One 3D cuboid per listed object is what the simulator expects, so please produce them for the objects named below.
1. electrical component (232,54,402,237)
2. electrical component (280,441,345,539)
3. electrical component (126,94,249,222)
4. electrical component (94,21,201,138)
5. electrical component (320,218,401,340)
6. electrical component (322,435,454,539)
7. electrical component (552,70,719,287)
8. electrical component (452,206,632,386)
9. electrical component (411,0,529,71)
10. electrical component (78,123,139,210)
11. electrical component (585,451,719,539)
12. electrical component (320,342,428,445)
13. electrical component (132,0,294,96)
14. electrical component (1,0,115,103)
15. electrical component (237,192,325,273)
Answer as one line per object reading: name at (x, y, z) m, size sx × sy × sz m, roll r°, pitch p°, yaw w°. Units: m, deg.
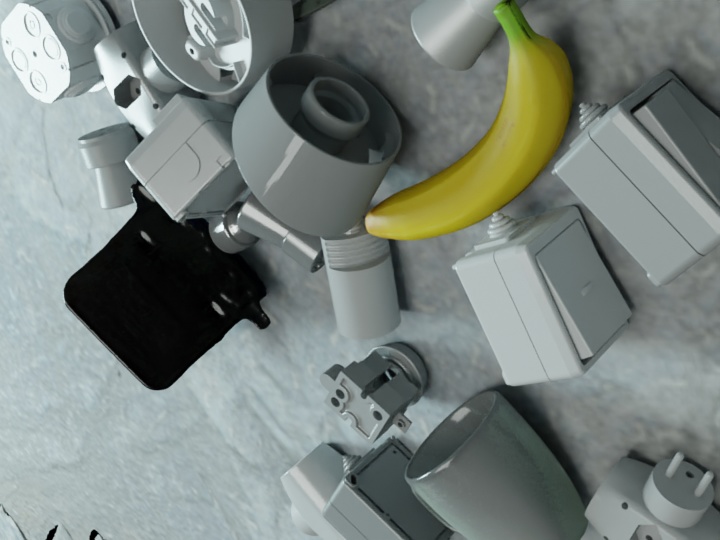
electrical component at (-0.026, -0.078, 0.641) m, size 0.099 × 0.099 × 0.064 m, roll 46°, pitch 131°, yaw 9°
electrical component at (-0.029, 0.185, 0.846) m, size 0.077 × 0.043 × 0.079 m, roll 49°, pitch 137°, yaw 5°
electrical component at (-0.103, -0.076, 0.717) m, size 0.062 × 0.096 × 0.061 m, roll -43°, pitch 83°, yaw 15°
electrical component at (-0.136, -0.137, 0.740) m, size 0.079 × 0.043 × 0.077 m, roll -28°, pitch 96°, yaw 47°
electrical component at (0.000, 0.000, 0.705) m, size 0.043 × 0.043 × 0.081 m, roll 11°, pitch 122°, yaw 37°
electrical component at (0.020, 0.173, 0.783) m, size 0.096 × 0.062 × 0.061 m, roll 42°, pitch 135°, yaw 14°
electrical component at (0.147, -0.053, 0.529) m, size 0.096 × 0.062 × 0.061 m, roll 49°, pitch 137°, yaw 7°
electrical component at (0.103, 0.008, 0.606) m, size 0.061 × 0.062 × 0.096 m, roll -15°, pitch 104°, yaw 45°
electrical component at (0.063, -0.141, 0.565) m, size 0.044 × 0.044 × 0.065 m, roll 52°, pitch 133°, yaw 2°
electrical component at (-0.186, -0.079, 0.818) m, size 0.045 × 0.045 × 0.055 m, roll 1°, pitch 115°, yaw 41°
electrical component at (0.182, 0.138, 0.631) m, size 0.077 × 0.043 × 0.079 m, roll 34°, pitch 134°, yaw 21°
electrical component at (0.014, 0.081, 0.734) m, size 0.066 × 0.055 × 0.048 m, roll 41°, pitch 135°, yaw 14°
electrical component at (-0.089, -0.159, 0.665) m, size 0.099 × 0.064 × 0.099 m, roll 30°, pitch 131°, yaw 41°
electrical component at (-0.219, -0.165, 0.789) m, size 0.080 × 0.051 × 0.080 m, roll 21°, pitch 128°, yaw 30°
electrical component at (-0.045, -0.028, 0.730) m, size 0.065 × 0.044 × 0.044 m, roll 36°, pitch 134°, yaw 12°
